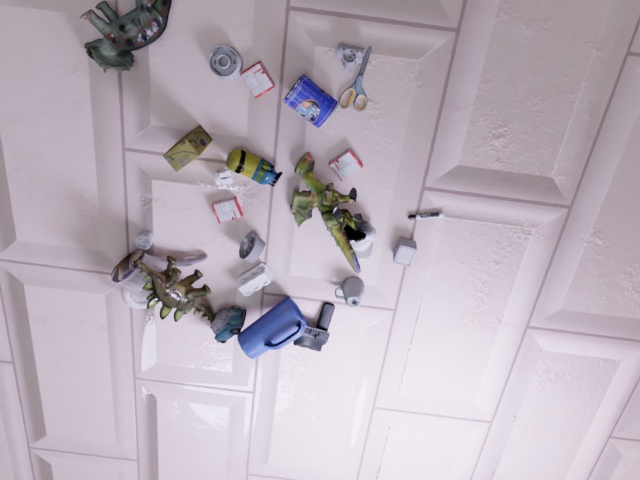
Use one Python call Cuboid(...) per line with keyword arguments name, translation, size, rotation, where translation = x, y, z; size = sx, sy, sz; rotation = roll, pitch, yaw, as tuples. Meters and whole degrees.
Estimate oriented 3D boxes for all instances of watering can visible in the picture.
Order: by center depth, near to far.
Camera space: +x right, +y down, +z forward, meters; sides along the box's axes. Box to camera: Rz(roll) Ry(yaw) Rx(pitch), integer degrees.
Cuboid(name="watering can", translation=(-0.588, 0.111, 1.837), size=(0.346, 0.106, 0.221), rotation=(-39, 124, 10))

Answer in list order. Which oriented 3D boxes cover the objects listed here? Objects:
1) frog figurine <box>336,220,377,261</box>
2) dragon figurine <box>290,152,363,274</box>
Cuboid(name="frog figurine", translation=(0.135, 0.000, 1.768), size=(0.136, 0.125, 0.157), rotation=(-34, 146, 15))
Cuboid(name="dragon figurine", translation=(0.005, -0.085, 1.690), size=(0.243, 0.123, 0.406), rotation=(4, 109, 44))
